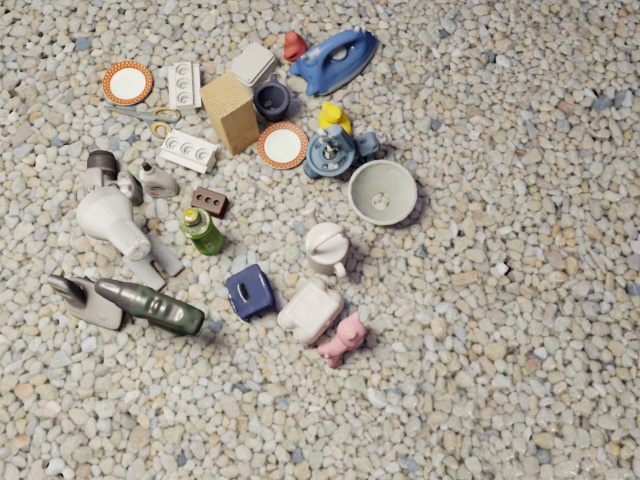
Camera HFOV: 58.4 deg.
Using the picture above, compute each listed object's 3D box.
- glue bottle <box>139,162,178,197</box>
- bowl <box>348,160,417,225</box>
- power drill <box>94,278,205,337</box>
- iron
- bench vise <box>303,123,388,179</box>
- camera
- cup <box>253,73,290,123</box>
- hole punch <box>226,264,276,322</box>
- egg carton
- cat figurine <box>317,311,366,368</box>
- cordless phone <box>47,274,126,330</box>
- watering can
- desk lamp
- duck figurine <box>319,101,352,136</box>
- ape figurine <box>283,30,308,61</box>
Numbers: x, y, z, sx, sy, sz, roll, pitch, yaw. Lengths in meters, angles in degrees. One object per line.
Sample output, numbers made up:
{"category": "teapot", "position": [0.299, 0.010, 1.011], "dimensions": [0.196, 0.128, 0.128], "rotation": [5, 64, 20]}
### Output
{"category": "glue bottle", "position": [-0.391, -0.146, 1.352], "dimensions": [0.078, 0.173, 0.037], "rotation": [-6, 74, -1]}
{"category": "bowl", "position": [0.149, -0.106, 1.394], "dimensions": [0.167, 0.075, 0.167], "rotation": [0, 74, 0]}
{"category": "power drill", "position": [-0.355, 0.152, 1.250], "dimensions": [0.229, 0.208, 0.076], "rotation": [18, 75, 5]}
{"category": "iron", "position": [0.049, -0.485, 1.465], "dimensions": [0.258, 0.141, 0.118], "rotation": [-35, 77, -9]}
{"category": "bench vise", "position": [0.054, -0.235, 1.355], "dimensions": [0.207, 0.220, 0.121], "rotation": [-35, 77, -9]}
{"category": "camera", "position": [-0.516, -0.151, 1.390], "dimensions": [0.143, 0.101, 0.137], "rotation": [-6, 74, -2]}
{"category": "cup", "position": [-0.119, -0.351, 1.451], "dimensions": [0.091, 0.095, 0.118], "rotation": [3, 74, 1]}
{"category": "hole punch", "position": [-0.162, 0.122, 1.321], "dimensions": [0.101, 0.091, 0.108], "rotation": [-23, 76, -6]}
{"category": "egg carton", "position": [-0.019, 0.164, 1.321], "dimensions": [0.107, 0.069, 0.150], "rotation": [38, 78, 10]}
{"category": "cat figurine", "position": [0.054, 0.223, 1.280], "dimensions": [0.128, 0.118, 0.067], "rotation": [-43, 78, -11]}
{"category": "cordless phone", "position": [-0.515, 0.130, 1.268], "dimensions": [0.147, 0.185, 0.094], "rotation": [17, 75, 5]}
{"category": "watering can", "position": [0.010, 0.006, 1.301], "dimensions": [0.172, 0.194, 0.101], "rotation": [39, 78, 10]}
{"category": "desk lamp", "position": [-0.425, -0.002, 1.290], "dimensions": [0.203, 0.213, 0.118], "rotation": [43, 79, 11]}
{"category": "duck figurine", "position": [0.039, -0.303, 1.443], "dimensions": [0.077, 0.086, 0.104], "rotation": [-32, 77, -9]}
{"category": "ape figurine", "position": [-0.070, -0.514, 1.498], "dimensions": [0.076, 0.092, 0.078], "rotation": [28, 76, 8]}
